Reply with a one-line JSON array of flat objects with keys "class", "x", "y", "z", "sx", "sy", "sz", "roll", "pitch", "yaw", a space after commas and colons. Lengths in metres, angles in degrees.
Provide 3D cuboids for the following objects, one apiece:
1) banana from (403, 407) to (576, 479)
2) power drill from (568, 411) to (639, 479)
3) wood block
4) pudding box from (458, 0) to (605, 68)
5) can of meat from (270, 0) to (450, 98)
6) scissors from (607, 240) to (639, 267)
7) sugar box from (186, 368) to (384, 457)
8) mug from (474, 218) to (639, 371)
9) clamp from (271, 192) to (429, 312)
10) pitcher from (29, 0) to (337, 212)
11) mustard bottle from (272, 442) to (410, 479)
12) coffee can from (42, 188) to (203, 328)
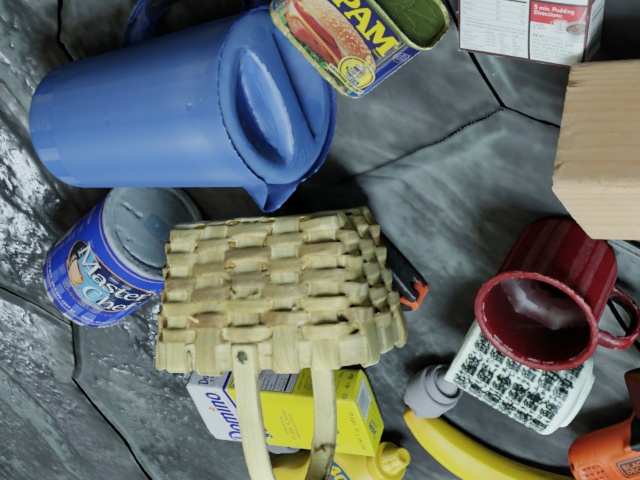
[{"class": "banana", "x": 0.168, "y": 0.208, "z": 0.985, "sx": 0.198, "sy": 0.037, "sz": 0.070, "roll": 16, "pitch": 123, "yaw": 22}, {"class": "power drill", "x": 0.323, "y": 0.206, "z": 0.865, "sx": 0.185, "sy": 0.057, "sz": 0.187, "roll": -29, "pitch": 105, "yaw": 41}, {"class": "wood block", "x": 0.256, "y": -0.053, "z": 0.637, "sx": 0.206, "sy": 0.091, "sz": 0.090, "roll": 2, "pitch": 160, "yaw": 33}, {"class": "pudding box", "x": 0.134, "y": -0.170, "z": 0.679, "sx": 0.090, "sy": 0.039, "sz": 0.113, "roll": 15, "pitch": 131, "yaw": 24}, {"class": "can of meat", "x": 0.025, "y": -0.159, "z": 0.749, "sx": 0.102, "sy": 0.057, "sz": 0.084, "roll": 47, "pitch": 139, "yaw": -10}, {"class": "scissors", "x": 0.310, "y": 0.045, "z": 0.763, "sx": 0.201, "sy": 0.016, "sz": 0.096, "roll": 43, "pitch": 136, "yaw": -5}, {"class": "sugar box", "x": -0.034, "y": 0.162, "z": 1.040, "sx": 0.176, "sy": 0.048, "sz": 0.093, "roll": 0, "pitch": 135, "yaw": 21}, {"class": "mug", "x": 0.184, "y": 0.042, "z": 0.795, "sx": 0.117, "sy": 0.081, "sz": 0.093, "roll": 24, "pitch": 136, "yaw": 15}, {"class": "clamp", "x": -0.006, "y": 0.001, "z": 0.921, "sx": 0.210, "sy": 0.036, "sz": 0.165, "roll": 19, "pitch": 134, "yaw": 17}, {"class": "pitcher", "x": -0.118, "y": -0.112, "z": 0.845, "sx": 0.243, "sy": 0.149, "sz": 0.145, "roll": -1, "pitch": 140, "yaw": 38}, {"class": "mustard bottle", "x": 0.026, "y": 0.246, "z": 1.095, "sx": 0.096, "sy": 0.058, "sz": 0.192, "roll": 52, "pitch": 136, "yaw": -3}, {"class": "coffee can", "x": -0.186, "y": 0.013, "z": 1.003, "sx": 0.103, "sy": 0.102, "sz": 0.141, "roll": 47, "pitch": 137, "yaw": -10}]
